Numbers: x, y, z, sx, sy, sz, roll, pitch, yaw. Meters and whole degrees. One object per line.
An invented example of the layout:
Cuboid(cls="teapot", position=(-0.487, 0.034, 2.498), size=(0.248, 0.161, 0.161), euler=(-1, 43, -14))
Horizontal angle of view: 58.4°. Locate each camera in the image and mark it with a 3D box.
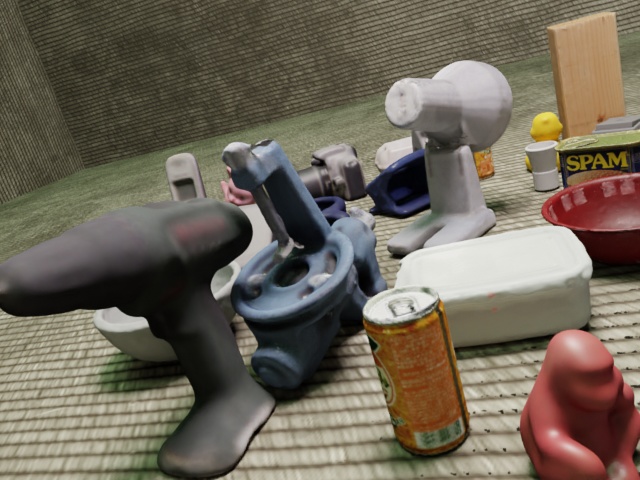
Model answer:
Cuboid(cls="camera", position=(0.004, -0.123, 1.087), size=(0.137, 0.101, 0.143), euler=(-19, 18, -10))

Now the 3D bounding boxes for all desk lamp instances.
Cuboid(cls="desk lamp", position=(0.162, -0.113, 0.735), size=(0.117, 0.214, 0.204), euler=(2, 25, 44))

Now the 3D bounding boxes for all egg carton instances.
Cuboid(cls="egg carton", position=(0.180, -0.157, 1.089), size=(0.150, 0.069, 0.107), euler=(-15, 18, 2))

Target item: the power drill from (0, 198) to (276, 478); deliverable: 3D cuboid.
Cuboid(cls="power drill", position=(-0.111, 0.068, 0.438), size=(0.075, 0.209, 0.230), euler=(-7, 20, 24))

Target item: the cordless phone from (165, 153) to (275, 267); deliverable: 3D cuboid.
Cuboid(cls="cordless phone", position=(-0.146, -0.042, 0.833), size=(0.147, 0.185, 0.094), euler=(-11, 19, 14))

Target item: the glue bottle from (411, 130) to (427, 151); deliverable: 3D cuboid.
Cuboid(cls="glue bottle", position=(0.177, -0.170, 0.961), size=(0.037, 0.173, 0.078), euler=(-18, 18, -8))

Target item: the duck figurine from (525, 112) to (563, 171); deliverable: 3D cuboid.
Cuboid(cls="duck figurine", position=(0.362, -0.158, 0.910), size=(0.077, 0.086, 0.105), euler=(-10, 19, 19))

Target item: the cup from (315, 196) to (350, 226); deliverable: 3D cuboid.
Cuboid(cls="cup", position=(0.007, 0.003, 0.718), size=(0.092, 0.095, 0.117), euler=(-28, 22, -33))

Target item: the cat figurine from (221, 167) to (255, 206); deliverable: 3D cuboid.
Cuboid(cls="cat figurine", position=(-0.151, -0.086, 1.078), size=(0.067, 0.118, 0.127), euler=(-27, 21, -30))

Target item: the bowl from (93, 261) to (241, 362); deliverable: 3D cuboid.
Cuboid(cls="bowl", position=(-0.158, 0.087, 0.639), size=(0.167, 0.075, 0.167), euler=(-14, 18, 5))

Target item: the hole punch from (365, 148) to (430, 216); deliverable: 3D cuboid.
Cuboid(cls="hole punch", position=(0.130, -0.095, 0.911), size=(0.109, 0.091, 0.100), euler=(-25, 20, -26))

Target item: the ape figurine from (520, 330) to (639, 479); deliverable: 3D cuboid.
Cuboid(cls="ape figurine", position=(0.149, 0.095, 0.325), size=(0.078, 0.092, 0.076), euler=(-23, 19, -20))

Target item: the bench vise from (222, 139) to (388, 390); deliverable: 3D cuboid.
Cuboid(cls="bench vise", position=(-0.021, 0.000, 0.545), size=(0.121, 0.220, 0.207), euler=(-10, 19, 19))
